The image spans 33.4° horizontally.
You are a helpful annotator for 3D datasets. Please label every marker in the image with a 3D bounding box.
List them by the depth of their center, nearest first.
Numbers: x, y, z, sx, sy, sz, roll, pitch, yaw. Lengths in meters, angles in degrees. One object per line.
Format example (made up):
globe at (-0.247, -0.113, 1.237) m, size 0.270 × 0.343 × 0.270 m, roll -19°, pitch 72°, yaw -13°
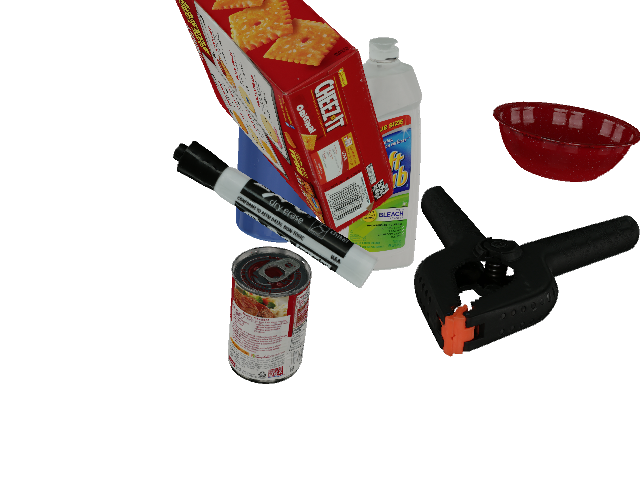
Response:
marker at (-0.025, -0.015, 0.558) m, size 0.121 × 0.020 × 0.020 m, roll 33°, pitch 3°, yaw 5°

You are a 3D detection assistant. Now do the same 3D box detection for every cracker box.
cracker box at (-0.033, -0.132, 0.861) m, size 0.072 × 0.164 × 0.214 m, roll -32°, pitch 51°, yaw -9°

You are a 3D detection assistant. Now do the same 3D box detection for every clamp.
clamp at (0.114, 0.015, 0.741) m, size 0.165 × 0.036 × 0.209 m, roll 13°, pitch 29°, yaw 28°

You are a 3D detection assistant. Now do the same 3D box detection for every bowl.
bowl at (0.267, -0.106, 1.181) m, size 0.162 × 0.055 × 0.162 m, roll 6°, pitch 23°, yaw -3°

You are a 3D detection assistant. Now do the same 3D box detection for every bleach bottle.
bleach bottle at (0.057, -0.092, 1.154) m, size 0.102 × 0.251 × 0.068 m, roll -3°, pitch 25°, yaw -7°

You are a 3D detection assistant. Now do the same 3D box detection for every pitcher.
pitcher at (-0.039, -0.123, 1.411) m, size 0.144 × 0.243 × 0.149 m, roll -3°, pitch 24°, yaw -24°

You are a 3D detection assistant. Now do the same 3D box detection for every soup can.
soup can at (-0.045, 0.066, 0.929) m, size 0.068 × 0.102 × 0.068 m, roll 4°, pitch 35°, yaw -3°
